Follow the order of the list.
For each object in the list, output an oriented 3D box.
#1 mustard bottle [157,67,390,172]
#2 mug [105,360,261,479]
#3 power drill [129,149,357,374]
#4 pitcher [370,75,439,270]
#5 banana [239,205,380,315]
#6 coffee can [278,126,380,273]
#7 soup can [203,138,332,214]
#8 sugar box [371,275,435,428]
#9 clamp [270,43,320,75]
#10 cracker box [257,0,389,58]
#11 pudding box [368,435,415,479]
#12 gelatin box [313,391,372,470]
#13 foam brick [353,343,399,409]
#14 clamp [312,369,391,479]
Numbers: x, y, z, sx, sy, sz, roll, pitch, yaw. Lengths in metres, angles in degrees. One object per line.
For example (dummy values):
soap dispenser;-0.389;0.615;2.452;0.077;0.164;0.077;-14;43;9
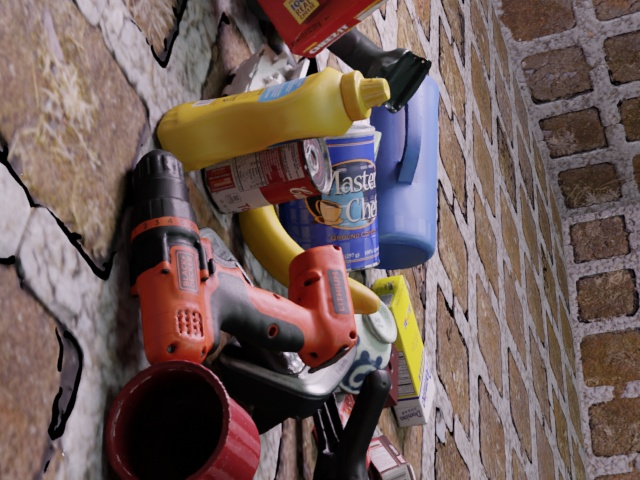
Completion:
mustard bottle;-0.034;-0.106;0.900;0.096;0.192;0.058;-46;122;-68
mug;-0.097;0.151;0.747;0.117;0.093;0.081;-61;152;-15
power drill;-0.064;0.025;0.844;0.187;0.057;0.184;14;55;-36
pitcher;0.092;-0.094;1.357;0.149;0.145;0.243;34;49;-52
banana;-0.024;0.008;0.993;0.198;0.069;0.037;52;-11;32
coffee can;0.007;-0.043;1.086;0.102;0.103;0.140;-30;119;-70
soup can;-0.048;-0.065;0.976;0.068;0.102;0.068;-12;90;-71
sugar box;0.106;0.145;1.388;0.093;0.048;0.176;-63;137;-61
clamp;-0.003;-0.138;1.179;0.171;0.039;0.120;69;23;-6
cracker box;-0.011;-0.313;1.044;0.214;0.164;0.072;58;19;6
pudding box;0.084;0.287;1.196;0.090;0.039;0.113;-143;-142;-72
gelatin box;0.026;0.216;1.134;0.073;0.030;0.089;-60;135;-63
foam brick;0.058;0.152;1.235;0.053;0.051;0.078;59;26;-44
clamp;0.017;0.209;1.036;0.165;0.036;0.210;-159;-108;-65
